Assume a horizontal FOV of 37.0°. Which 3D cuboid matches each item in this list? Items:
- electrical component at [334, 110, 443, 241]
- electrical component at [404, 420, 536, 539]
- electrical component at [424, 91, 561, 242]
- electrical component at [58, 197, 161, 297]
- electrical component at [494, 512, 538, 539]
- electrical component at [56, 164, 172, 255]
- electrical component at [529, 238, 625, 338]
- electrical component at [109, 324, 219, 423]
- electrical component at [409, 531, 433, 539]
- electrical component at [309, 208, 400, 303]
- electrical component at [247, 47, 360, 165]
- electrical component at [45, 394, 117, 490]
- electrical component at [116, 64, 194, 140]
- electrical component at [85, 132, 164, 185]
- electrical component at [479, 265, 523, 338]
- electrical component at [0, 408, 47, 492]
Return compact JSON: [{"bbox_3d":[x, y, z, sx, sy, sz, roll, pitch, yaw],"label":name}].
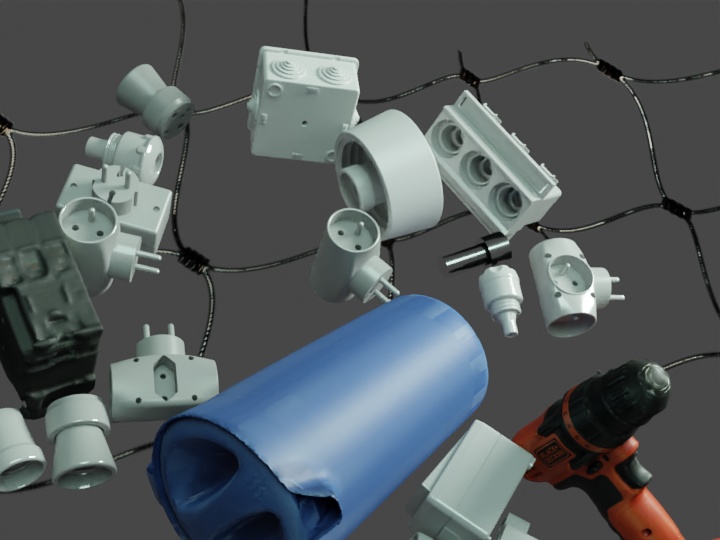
[{"bbox_3d":[0.017,-0.077,0.921,0.060,0.108,0.108,-22,65,-21],"label":"electrical component"},{"bbox_3d":[0.083,0.159,0.805,0.061,0.061,0.096,33,55,8],"label":"electrical component"},{"bbox_3d":[0.121,-0.094,0.984,0.063,0.078,0.121,-16,60,-49],"label":"electrical component"},{"bbox_3d":[-0.194,-0.013,0.835,0.079,0.077,0.043,13,54,-7],"label":"electrical component"},{"bbox_3d":[0.117,0.223,0.775,0.057,0.058,0.078,27,54,7],"label":"electrical component"},{"bbox_3d":[-0.197,-0.058,0.866,0.083,0.075,0.047,16,54,-5],"label":"electrical component"},{"bbox_3d":[0.194,0.016,0.943,0.079,0.044,0.077,1,57,-14],"label":"electrical component"},{"bbox_3d":[-0.149,0.075,0.809,0.077,0.043,0.079,-1,57,-16],"label":"electrical component"},{"bbox_3d":[0.053,0.216,0.773,0.046,0.040,0.040,28,54,-3],"label":"electrical component"},{"bbox_3d":[0.000,0.000,0.880,0.079,0.077,0.044,40,56,13],"label":"electrical component"},{"bbox_3d":[-0.050,-0.143,0.951,0.100,0.099,0.048,5,43,-12],"label":"electrical component"},{"bbox_3d":[-0.199,0.122,0.763,0.045,0.045,0.055,-6,58,-19],"label":"electrical component"},{"bbox_3d":[-0.181,-0.148,0.950,0.055,0.045,0.045,40,56,12],"label":"electrical component"},{"bbox_3d":[-0.201,-0.097,0.912,0.062,0.048,0.048,16,54,4],"label":"electrical component"},{"bbox_3d":[0.123,0.029,0.921,0.035,0.035,0.061,-1,59,-16],"label":"electrical component"},{"bbox_3d":[-0.246,0.125,0.752,0.040,0.040,0.046,-19,58,-26],"label":"electrical component"}]
